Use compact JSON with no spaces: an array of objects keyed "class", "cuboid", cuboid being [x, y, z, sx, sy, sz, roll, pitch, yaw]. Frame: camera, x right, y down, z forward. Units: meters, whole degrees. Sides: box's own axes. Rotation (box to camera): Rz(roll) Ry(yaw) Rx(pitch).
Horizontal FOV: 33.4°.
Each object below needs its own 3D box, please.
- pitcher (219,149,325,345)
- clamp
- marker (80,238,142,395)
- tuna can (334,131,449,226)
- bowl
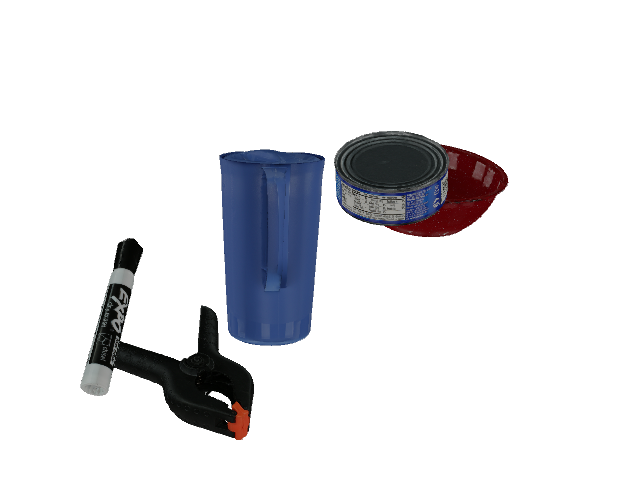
[{"class":"pitcher","cuboid":[-0.063,0.008,1.356,0.145,0.243,0.148,10,14,37]},{"class":"clamp","cuboid":[-0.107,0.116,0.969,0.120,0.039,0.172,-30,47,-33]},{"class":"marker","cuboid":[-0.144,0.050,0.746,0.020,0.121,0.020,5,-34,3]},{"class":"tuna can","cuboid":[0.054,-0.047,0.804,0.086,0.034,0.086,-2,35,1]},{"class":"bowl","cuboid":[0.101,-0.046,1.055,0.162,0.055,0.162,4,24,-2]}]
